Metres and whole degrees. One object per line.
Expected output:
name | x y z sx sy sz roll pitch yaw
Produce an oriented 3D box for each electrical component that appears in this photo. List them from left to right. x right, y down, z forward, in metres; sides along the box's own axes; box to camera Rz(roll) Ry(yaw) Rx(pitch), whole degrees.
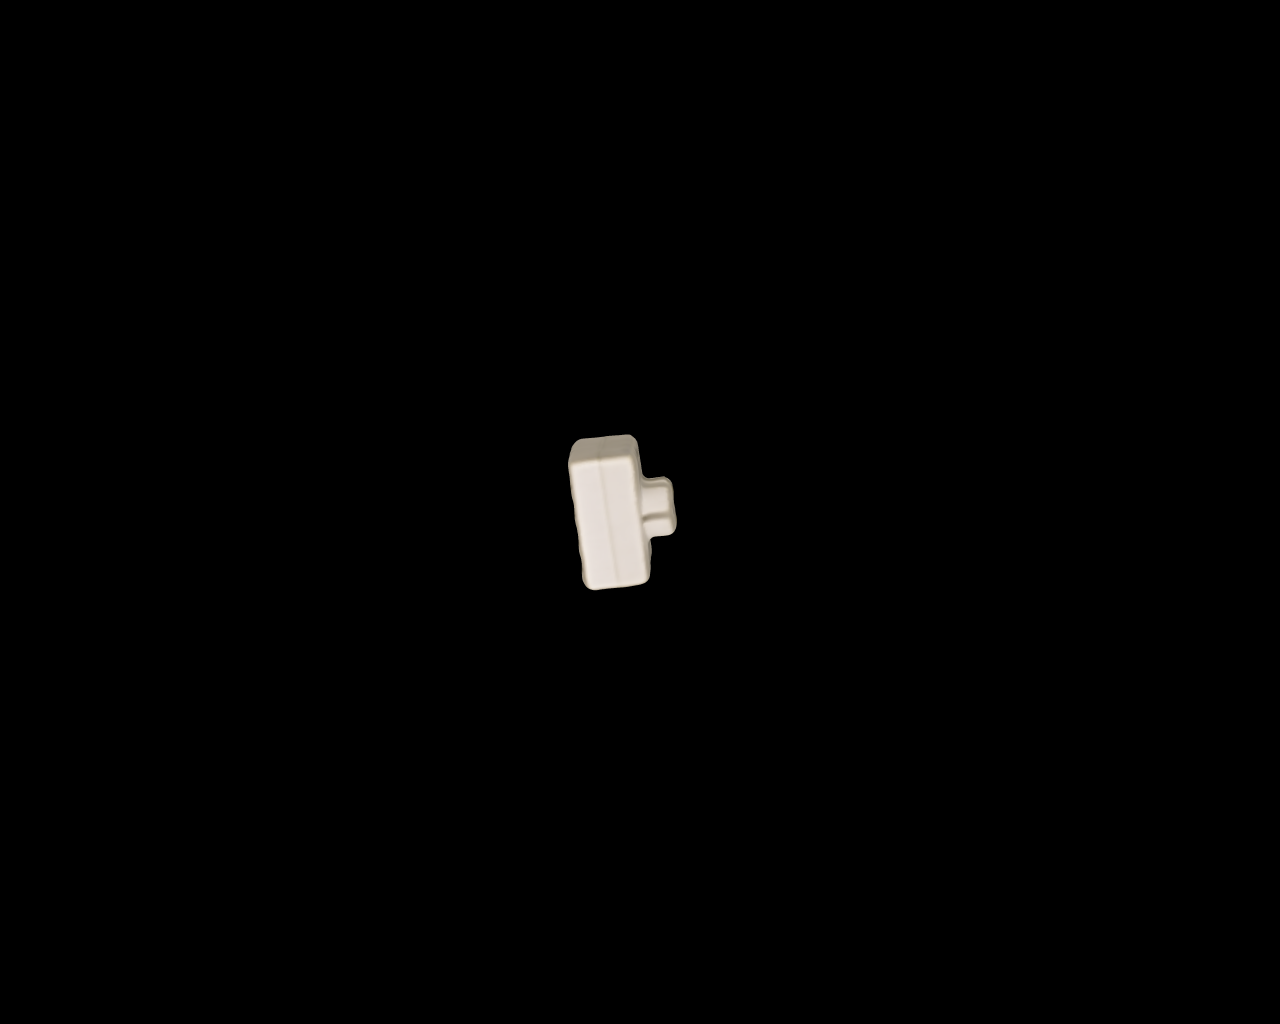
electrical component | 0.001 -0.003 0.650 0.076 0.083 0.047 -7 20 2
